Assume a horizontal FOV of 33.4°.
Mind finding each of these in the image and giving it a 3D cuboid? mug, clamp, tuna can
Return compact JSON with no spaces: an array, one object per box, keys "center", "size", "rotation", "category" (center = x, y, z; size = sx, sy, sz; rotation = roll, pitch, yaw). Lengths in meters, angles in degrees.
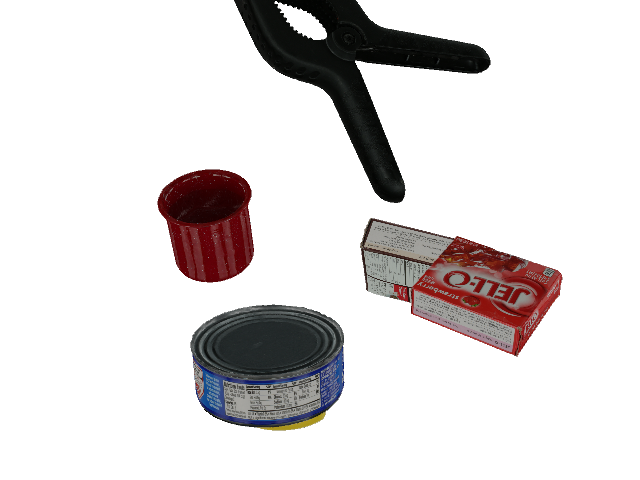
[{"center":[-0.120,-0.017,1.080],"size":[0.117,0.081,0.093],"rotation":[27,50,33],"category":"mug"},{"center":[0.015,-0.133,0.799],"size":[0.210,0.164,0.036],"rotation":[31,-30,-7],"category":"clamp"},{"center":[-0.029,0.069,0.600],"size":[0.086,0.034,0.086],"rotation":[-2,22,1],"category":"tuna can"}]

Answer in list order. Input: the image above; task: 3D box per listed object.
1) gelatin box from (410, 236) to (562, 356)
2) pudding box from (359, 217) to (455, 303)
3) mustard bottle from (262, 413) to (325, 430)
[{"center":[0.122,0.038,0.786],"size":[0.089,0.030,0.073],"rotation":[20,43,27],"category":"gelatin box"},{"center":[0.097,0.027,1.026],"size":[0.113,0.039,0.090],"rotation":[12,-29,14],"category":"pudding box"},{"center":[-0.050,0.140,1.240],"size":[0.096,0.058,0.191],"rotation":[-3,30,-5],"category":"mustard bottle"}]
